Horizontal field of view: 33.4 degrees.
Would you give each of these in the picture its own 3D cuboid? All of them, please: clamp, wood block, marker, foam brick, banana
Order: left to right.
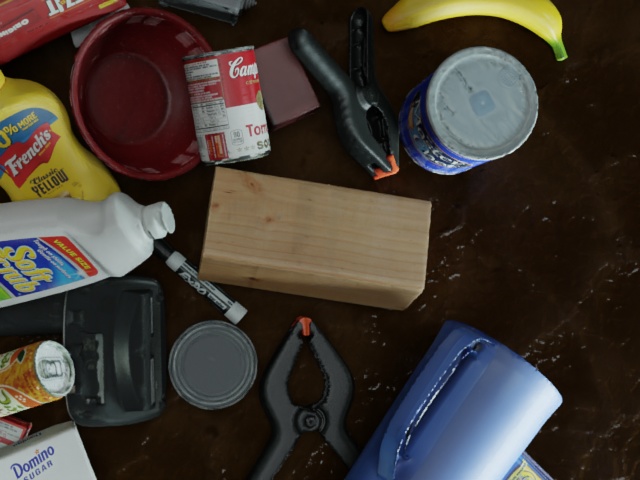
[{"bbox_3d":[-0.123,0.037,1.048,0.121,0.020,0.020,41,84,-4],"label":"marker"},{"bbox_3d":[-0.041,-0.152,1.047,0.051,0.053,0.078,-26,92,-7],"label":"foam brick"},{"bbox_3d":[-0.021,0.182,1.044,0.164,0.036,0.210,-10,91,-11],"label":"clamp"},{"bbox_3d":[-0.007,0.002,1.018,0.206,0.091,0.090,9,72,-7],"label":"wood block"},{"bbox_3d":[0.040,-0.148,1.052,0.120,0.039,0.171,-39,110,-38],"label":"clamp"},{"bbox_3d":[0.163,-0.232,1.081,0.197,0.037,0.069,8,87,-6],"label":"banana"}]

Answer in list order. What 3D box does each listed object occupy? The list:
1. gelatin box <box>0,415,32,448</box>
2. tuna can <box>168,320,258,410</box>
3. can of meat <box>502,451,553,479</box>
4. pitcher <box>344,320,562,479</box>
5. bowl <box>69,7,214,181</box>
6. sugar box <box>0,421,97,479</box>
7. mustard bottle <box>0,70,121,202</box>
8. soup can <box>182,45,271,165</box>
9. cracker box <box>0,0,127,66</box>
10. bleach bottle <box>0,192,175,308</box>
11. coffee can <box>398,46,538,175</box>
[{"bbox_3d":[-0.326,0.203,1.014,0.073,0.030,0.089,22,86,-4],"label":"gelatin box"},{"bbox_3d":[-0.104,0.121,1.039,0.086,0.034,0.086,0,88,-6],"label":"tuna can"},{"bbox_3d":[0.188,0.263,1.057,0.084,0.057,0.102,45,84,-1],"label":"can of meat"},{"bbox_3d":[0.102,0.200,0.990,0.149,0.145,0.242,40,77,-10],"label":"pitcher"},{"bbox_3d":[-0.171,-0.136,1.012,0.161,0.055,0.162,-2,93,-35],"label":"bowl"},{"bbox_3d":[-0.242,0.267,0.998,0.093,0.048,0.176,-21,97,-14],"label":"sugar box"},{"bbox_3d":[-0.267,-0.087,0.970,0.096,0.058,0.191,-31,126,-2],"label":"mustard bottle"},{"bbox_3d":[-0.087,-0.125,0.995,0.068,0.068,0.102,-11,99,-7],"label":"soup can"},{"bbox_3d":[-0.298,-0.274,0.975,0.164,0.072,0.214,-28,66,-7],"label":"cracker box"},{"bbox_3d":[-0.254,0.002,0.959,0.251,0.068,0.102,-14,123,13],"label":"bleach bottle"},{"bbox_3d":[0.137,-0.120,1.022,0.102,0.140,0.103,0,88,-7],"label":"coffee can"}]
